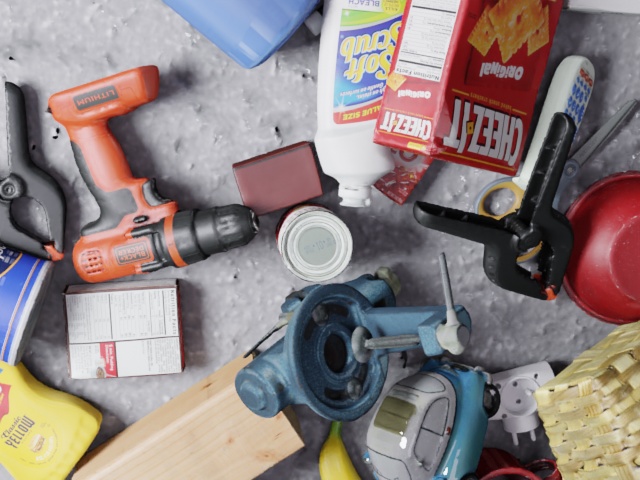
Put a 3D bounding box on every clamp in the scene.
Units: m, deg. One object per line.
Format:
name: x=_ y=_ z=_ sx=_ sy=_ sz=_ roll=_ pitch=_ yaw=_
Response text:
clamp: x=0.179 y=-0.007 z=1.007 sx=0.164 sy=0.036 sz=0.210 roll=-27 pitch=133 yaw=-3
clamp: x=-0.303 y=-0.049 z=1.000 sx=0.120 sy=0.039 sz=0.171 roll=-24 pitch=101 yaw=-1

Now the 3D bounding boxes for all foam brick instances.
foam brick: x=-0.041 y=-0.059 z=1.020 sx=0.078 sy=0.053 sz=0.051 roll=-19 pitch=100 yaw=-2

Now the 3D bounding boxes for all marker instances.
marker: x=0.036 y=-0.241 z=1.017 sx=0.121 sy=0.020 sz=0.020 roll=-40 pitch=101 yaw=1

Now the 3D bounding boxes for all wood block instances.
wood block: x=-0.128 y=0.205 z=1.031 sx=0.206 sy=0.091 sz=0.090 roll=-33 pitch=100 yaw=0

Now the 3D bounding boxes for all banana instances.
banana: x=0.061 y=0.270 z=1.088 sx=0.069 sy=0.037 sz=0.197 roll=-42 pitch=100 yaw=1

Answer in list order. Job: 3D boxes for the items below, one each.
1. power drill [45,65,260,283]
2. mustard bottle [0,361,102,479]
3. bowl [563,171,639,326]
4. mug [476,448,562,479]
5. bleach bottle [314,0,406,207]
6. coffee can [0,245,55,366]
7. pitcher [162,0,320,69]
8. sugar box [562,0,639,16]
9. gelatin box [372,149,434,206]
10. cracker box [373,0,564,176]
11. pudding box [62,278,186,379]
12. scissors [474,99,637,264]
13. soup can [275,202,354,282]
power drill: x=-0.161 y=-0.062 z=0.986 sx=0.184 sy=0.057 sz=0.187 roll=-13 pitch=97 yaw=13
mustard bottle: x=-0.312 y=0.157 z=1.021 sx=0.191 sy=0.058 sz=0.096 roll=36 pitch=95 yaw=-9
bowl: x=0.322 y=0.013 z=1.068 sx=0.162 sy=0.055 sz=0.162 roll=-1 pitch=99 yaw=-6
mug: x=0.189 y=0.254 z=1.076 sx=0.117 sy=0.081 sz=0.093 roll=-30 pitch=100 yaw=-1
bleach bottle: x=0.050 y=-0.156 z=0.983 sx=0.102 sy=0.068 sz=0.251 roll=4 pitch=97 yaw=-2
coffee can: x=-0.328 y=0.046 z=0.979 sx=0.140 sy=0.103 sz=0.103 roll=20 pitch=96 yaw=-8
pitcher: x=-0.109 y=-0.277 z=0.946 sx=0.242 sy=0.145 sz=0.149 roll=42 pitch=123 yaw=-14
sugar box: x=0.283 y=-0.306 z=1.020 sx=0.093 sy=0.048 sz=0.176 roll=2 pitch=97 yaw=-6
gelatin box: x=0.062 y=-0.087 z=1.037 sx=0.089 sy=0.030 sz=0.073 roll=33 pitch=94 yaw=-10
cracker box: x=0.144 y=-0.174 z=0.968 sx=0.163 sy=0.072 sz=0.214 roll=6 pitch=100 yaw=-51
pudding box: x=-0.189 y=0.086 z=1.033 sx=0.113 sy=0.039 sz=0.090 roll=-3 pitch=98 yaw=-7
scissors: x=0.228 y=-0.073 z=1.064 sx=0.096 sy=0.016 sz=0.202 roll=28 pitch=94 yaw=-9
soup can: x=-0.007 y=0.001 z=1.005 sx=0.068 sy=0.102 sz=0.068 roll=0 pitch=96 yaw=-5
